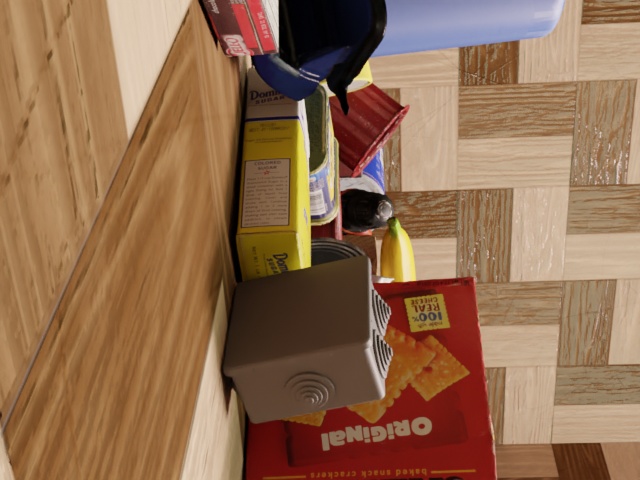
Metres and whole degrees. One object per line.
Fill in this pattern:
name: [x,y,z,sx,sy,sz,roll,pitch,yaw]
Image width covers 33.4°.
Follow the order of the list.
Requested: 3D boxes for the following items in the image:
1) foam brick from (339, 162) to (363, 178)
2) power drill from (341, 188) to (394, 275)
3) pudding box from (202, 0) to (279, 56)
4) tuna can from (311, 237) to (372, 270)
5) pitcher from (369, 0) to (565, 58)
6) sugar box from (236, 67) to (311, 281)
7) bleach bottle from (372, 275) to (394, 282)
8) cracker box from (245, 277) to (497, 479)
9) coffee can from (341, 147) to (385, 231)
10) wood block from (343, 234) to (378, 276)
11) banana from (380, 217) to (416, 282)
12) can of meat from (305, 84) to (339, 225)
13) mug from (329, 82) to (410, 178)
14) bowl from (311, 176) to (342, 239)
foam brick: [0.008,-0.101,1.190,0.053,0.078,0.051,-88,175,-62]
power drill: [0.061,0.026,1.279,0.185,0.057,0.187,4,-61,67]
pudding box: [-0.045,-0.173,0.608,0.090,0.039,0.113,75,17,-76]
tuna can: [0.000,0.036,0.886,0.086,0.086,0.034,-87,176,-54]
pitcher: [0.073,-0.227,0.888,0.145,0.242,0.149,-104,-169,-56]
sugar box: [-0.029,-0.034,0.749,0.093,0.048,0.176,84,6,-46]
bleach bottle: [0.035,0.159,1.048,0.102,0.068,0.251,9,91,-70]
cracker box: [0.034,0.131,0.729,0.072,0.164,0.213,81,8,-51]
coffee can: [0.034,-0.082,1.413,0.140,0.103,0.103,-87,175,-54]
wood block: [0.023,0.102,1.219,0.090,0.091,0.206,-88,175,-51]
banana: [0.080,0.070,1.149,0.069,0.037,0.198,-17,106,-65]
can of meat: [-0.015,-0.077,0.944,0.084,0.057,0.102,79,10,-60]
mug: [0.035,-0.128,1.088,0.093,0.081,0.117,-54,175,32]
bowl: [-0.007,0.001,1.042,0.162,0.055,0.162,-1,89,-87]
